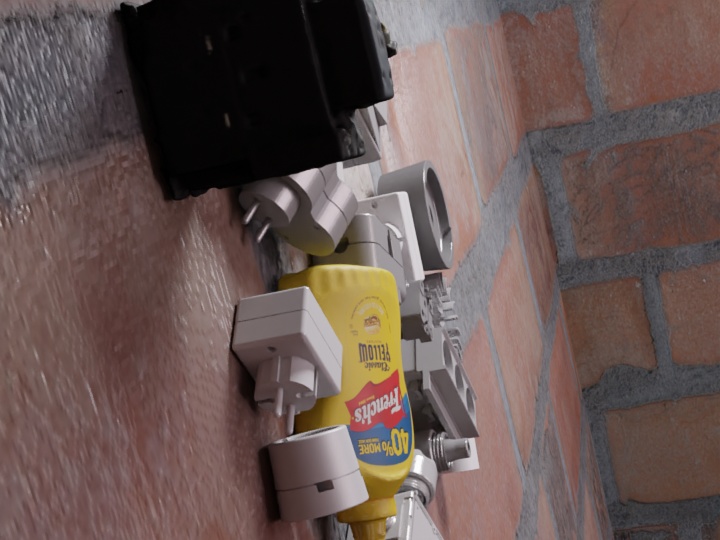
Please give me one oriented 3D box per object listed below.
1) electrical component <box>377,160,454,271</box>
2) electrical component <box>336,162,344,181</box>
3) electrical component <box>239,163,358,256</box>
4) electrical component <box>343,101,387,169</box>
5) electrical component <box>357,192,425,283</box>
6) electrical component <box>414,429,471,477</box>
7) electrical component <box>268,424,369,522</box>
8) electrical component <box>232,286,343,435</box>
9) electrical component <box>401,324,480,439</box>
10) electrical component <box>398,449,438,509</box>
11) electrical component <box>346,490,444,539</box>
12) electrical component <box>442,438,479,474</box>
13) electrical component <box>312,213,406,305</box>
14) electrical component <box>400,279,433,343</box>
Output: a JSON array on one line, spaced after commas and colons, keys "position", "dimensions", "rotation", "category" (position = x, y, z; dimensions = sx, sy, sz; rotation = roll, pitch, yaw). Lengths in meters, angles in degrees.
[{"position": [0.049, -0.048, 1.047], "dimensions": [0.108, 0.060, 0.108], "rotation": [-11, 90, -75], "category": "electrical component"}, {"position": [-0.033, -0.069, 0.797], "dimensions": [0.066, 0.048, 0.055], "rotation": [-32, 117, -75], "category": "electrical component"}, {"position": [-0.054, -0.052, 0.696], "dimensions": [0.073, 0.052, 0.138], "rotation": [-61, 145, -26], "category": "electrical component"}, {"position": [-0.018, -0.134, 0.864], "dimensions": [0.096, 0.061, 0.061], "rotation": [59, 24, -51], "category": "electrical component"}, {"position": [0.020, -0.024, 0.950], "dimensions": [0.076, 0.047, 0.083], "rotation": [-18, 97, -75], "category": "electrical component"}, {"position": [0.067, 0.162, 0.956], "dimensions": [0.043, 0.062, 0.043], "rotation": [-11, 90, -75], "category": "electrical component"}, {"position": [-0.027, 0.124, 0.659], "dimensions": [0.055, 0.055, 0.047], "rotation": [1, 74, -75], "category": "electrical component"}, {"position": [-0.044, 0.062, 0.652], "dimensions": [0.065, 0.047, 0.076], "rotation": [63, 22, -46], "category": "electrical component"}, {"position": [0.064, 0.108, 0.983], "dimensions": [0.121, 0.063, 0.078], "rotation": [62, 22, -47], "category": "electrical component"}, {"position": [0.040, 0.181, 0.884], "dimensions": [0.062, 0.043, 0.043], "rotation": [-74, 149, -57], "category": "electrical component"}, {"position": [0.024, 0.209, 0.782], "dimensions": [0.096, 0.061, 0.061], "rotation": [61, 22, -29], "category": "electrical component"}, {"position": [0.093, 0.163, 1.088], "dimensions": [0.043, 0.043, 0.081], "rotation": [24, 56, -72], "category": "electrical component"}, {"position": [0.000, 0.000, 0.847], "dimensions": [0.095, 0.054, 0.059], "rotation": [40, 41, -67], "category": "electrical component"}, {"position": [0.029, 0.039, 0.907], "dimensions": [0.042, 0.064, 0.081], "rotation": [61, 23, -46], "category": "electrical component"}]
